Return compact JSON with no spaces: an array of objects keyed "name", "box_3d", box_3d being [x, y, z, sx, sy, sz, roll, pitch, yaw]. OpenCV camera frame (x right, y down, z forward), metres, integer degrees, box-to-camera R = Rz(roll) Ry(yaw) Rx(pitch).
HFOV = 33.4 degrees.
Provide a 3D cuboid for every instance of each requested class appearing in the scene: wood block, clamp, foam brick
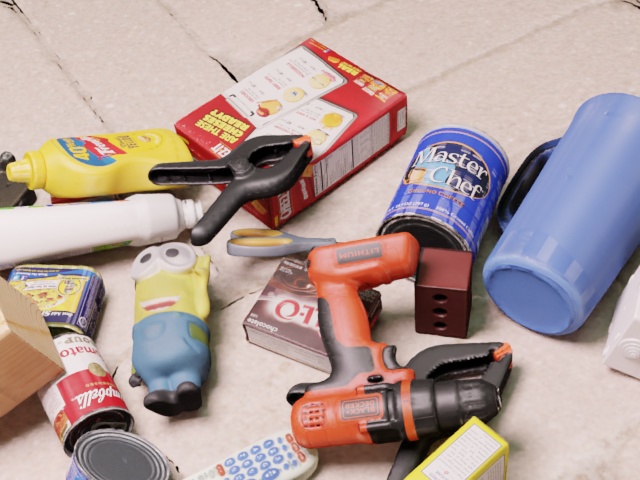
[{"name":"wood block","box_3d":[-0.347,0.130,0.958,0.206,0.090,0.090,-36,52,1]},{"name":"clamp","box_3d":[0.083,0.148,0.983,0.209,0.036,0.165,-33,54,-18]},{"name":"clamp","box_3d":[-0.090,-0.069,1.101,0.171,0.039,0.120,-31,58,-23]},{"name":"foam brick","box_3d":[0.120,0.052,1.039,0.053,0.078,0.051,5,50,12]}]

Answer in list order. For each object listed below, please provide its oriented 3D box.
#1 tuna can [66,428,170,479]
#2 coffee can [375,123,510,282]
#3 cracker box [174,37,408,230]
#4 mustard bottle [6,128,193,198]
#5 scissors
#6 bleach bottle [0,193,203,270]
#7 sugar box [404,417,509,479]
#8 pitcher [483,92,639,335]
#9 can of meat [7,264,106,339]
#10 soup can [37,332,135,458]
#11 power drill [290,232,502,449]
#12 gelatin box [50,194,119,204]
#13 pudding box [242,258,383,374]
[{"name":"tuna can","box_3d":[-0.177,0.204,0.931,0.086,0.034,0.086,20,22,-9]},{"name":"coffee can","box_3d":[0.128,-0.037,1.100,0.103,0.103,0.140,14,51,17]},{"name":"cracker box","box_3d":[-0.031,-0.125,1.216,0.213,0.072,0.164,-37,55,-24]},{"name":"mustard bottle","box_3d":[-0.241,-0.081,1.149,0.191,0.058,0.096,-9,34,-32]},{"name":"scissors","box_3d":[-0.007,0.001,1.130,0.201,0.016,0.096,-2,14,-24]},{"name":"bleach bottle","box_3d":[-0.251,-0.012,1.130,0.250,0.103,0.068,-8,90,-12]},{"name":"sugar box","box_3d":[0.079,0.231,0.870,0.176,0.093,0.048,-34,53,-24]},{"name":"pitcher","box_3d":[0.256,-0.025,1.072,0.145,0.149,0.242,37,61,5]},{"name":"can of meat","box_3d":[-0.272,0.072,1.070,0.102,0.057,0.084,2,46,6]},{"name":"soup can","box_3d":[-0.223,0.144,0.992,0.068,0.068,0.102,-24,51,-16]},{"name":"power drill","box_3d":[0.061,0.089,0.952,0.184,0.057,0.187,-9,61,10]},{"name":"gelatin box","box_3d":[-0.271,-0.072,1.216,0.073,0.030,0.089,-13,49,-6]},{"name":"pudding box","box_3d":[-0.007,0.076,1.053,0.114,0.039,0.090,17,53,21]}]
